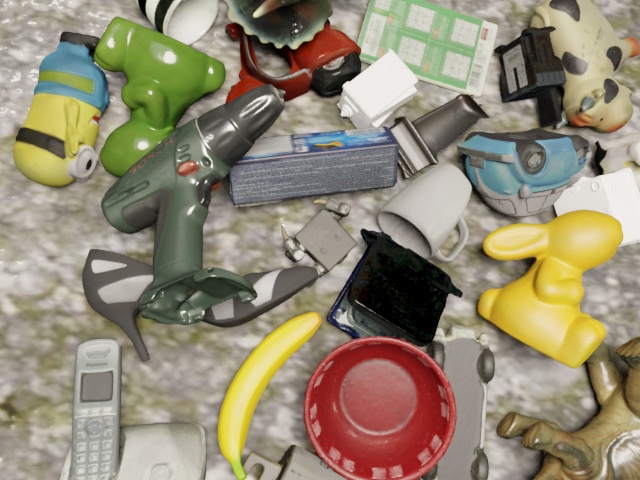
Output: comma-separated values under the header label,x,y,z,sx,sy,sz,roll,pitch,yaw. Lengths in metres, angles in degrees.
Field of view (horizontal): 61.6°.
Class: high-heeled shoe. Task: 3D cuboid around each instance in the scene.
label,x,y,z,sx,sy,sz,roll,pitch,yaw
high-heeled shoe,-0.139,0.036,0.611,0.249,0.086,0.145,-23,81,-6

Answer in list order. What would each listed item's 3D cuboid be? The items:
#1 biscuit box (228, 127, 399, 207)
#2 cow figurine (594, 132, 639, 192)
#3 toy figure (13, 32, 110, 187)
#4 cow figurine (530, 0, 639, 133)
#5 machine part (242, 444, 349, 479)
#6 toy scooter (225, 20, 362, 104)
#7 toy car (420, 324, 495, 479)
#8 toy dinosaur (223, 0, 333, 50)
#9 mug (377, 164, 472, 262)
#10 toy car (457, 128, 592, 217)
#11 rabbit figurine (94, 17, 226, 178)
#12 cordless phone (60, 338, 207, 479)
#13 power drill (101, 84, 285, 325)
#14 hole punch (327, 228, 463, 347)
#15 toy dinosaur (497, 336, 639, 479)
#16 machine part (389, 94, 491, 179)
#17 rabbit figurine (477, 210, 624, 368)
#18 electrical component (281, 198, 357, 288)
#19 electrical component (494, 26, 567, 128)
label,x,y,z,sx,sy,sz,roll,pitch,yaw
biscuit box,-0.008,-0.090,0.645,0.203,0.059,0.062,-6,126,-6
cow figurine,0.415,-0.059,0.685,0.068,0.098,0.167,-38,105,-16
toy figure,-0.299,-0.150,0.629,0.089,0.082,0.180,4,85,7
cow figurine,0.344,-0.229,0.702,0.127,0.085,0.195,-28,87,-15
machine part,0.027,0.296,0.586,0.243,0.079,0.079,29,79,1
toy scooter,-0.046,-0.228,0.670,0.184,0.075,0.135,-26,83,-4
toy car,0.157,0.200,0.627,0.074,0.056,0.201,7,79,2
toy dinosaur,-0.055,-0.371,0.651,0.192,0.131,0.405,-23,51,-4
mug,0.142,-0.033,0.654,0.109,0.081,0.107,43,73,-7
toy car,0.248,-0.081,0.663,0.162,0.109,0.102,-8,113,-27
rabbit figurine,-0.190,-0.146,0.638,0.159,0.121,0.170,21,97,-9
cordless phone,-0.197,0.196,0.580,0.147,0.088,0.184,-4,77,-6
power drill,-0.119,-0.033,0.535,0.232,0.086,0.207,-24,64,18
hole punch,0.082,0.071,0.635,0.142,0.092,0.116,31,53,3
toy dinosaur,0.381,0.206,0.627,0.471,0.105,0.198,-38,93,-1
machine part,0.148,-0.142,0.692,0.139,0.039,0.084,-31,80,-8
rabbit figurine,0.274,0.038,0.630,0.163,0.122,0.173,34,105,27
electrical component,0.000,-0.002,0.649,0.102,0.045,0.078,-38,84,-10
electrical component,0.273,-0.204,0.694,0.048,0.075,0.119,-10,93,-16
